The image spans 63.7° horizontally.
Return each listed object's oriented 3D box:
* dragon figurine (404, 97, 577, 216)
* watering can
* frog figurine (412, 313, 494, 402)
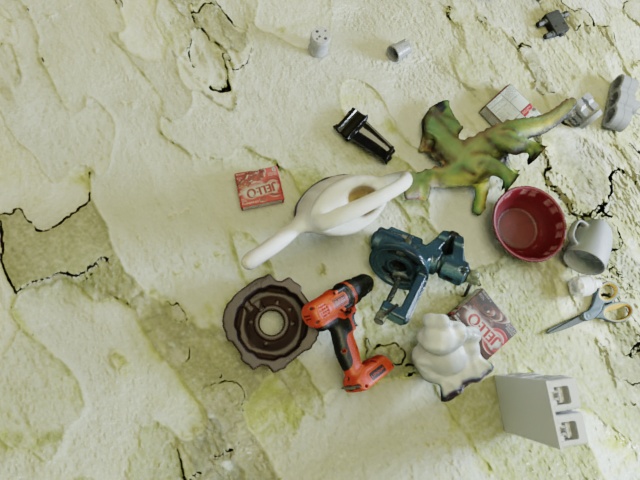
[{"bbox_3d":[0.329,-0.213,1.087,0.244,0.413,0.120,40,-12,12],"label":"dragon figurine"},{"bbox_3d":[0.003,-0.048,0.944,0.349,0.103,0.225,-26,11,-13],"label":"watering can"},{"bbox_3d":[0.227,0.194,0.950,0.136,0.158,0.125,-30,13,28],"label":"frog figurine"}]
